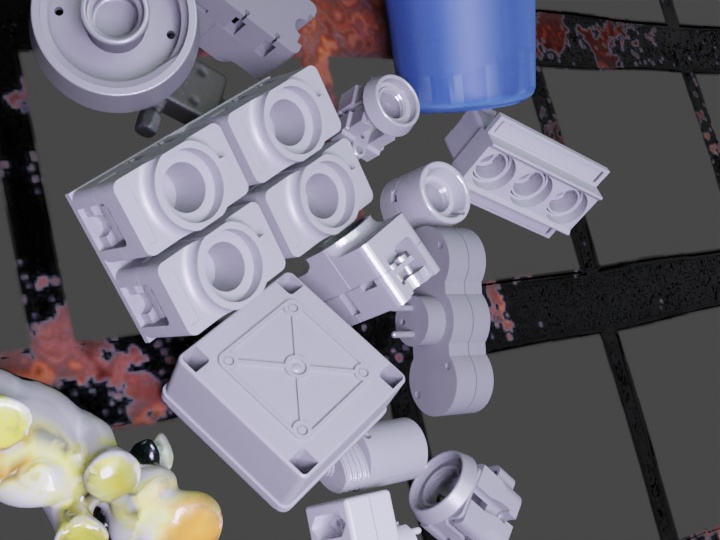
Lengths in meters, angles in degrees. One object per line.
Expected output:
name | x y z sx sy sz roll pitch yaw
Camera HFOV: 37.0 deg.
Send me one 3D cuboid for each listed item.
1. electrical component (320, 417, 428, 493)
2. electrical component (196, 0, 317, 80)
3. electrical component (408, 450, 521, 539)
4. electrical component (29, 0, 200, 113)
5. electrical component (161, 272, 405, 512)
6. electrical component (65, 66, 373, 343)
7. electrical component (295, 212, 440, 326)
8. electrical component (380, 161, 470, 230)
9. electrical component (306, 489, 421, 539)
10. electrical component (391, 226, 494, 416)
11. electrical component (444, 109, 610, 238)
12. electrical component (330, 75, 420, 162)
electrical component | 0.001 0.126 0.725 0.081 0.043 0.043 -4 76 -39
electrical component | -0.087 -0.183 0.760 0.089 0.056 0.050 34 56 -24
electrical component | 0.072 0.164 0.758 0.057 0.058 0.078 43 53 -21
electrical component | -0.152 -0.155 0.666 0.108 0.060 0.108 0 92 -12
electrical component | -0.047 0.074 0.675 0.109 0.056 0.109 42 50 10
electrical component | -0.080 -0.048 0.699 0.186 0.060 0.105 -40 113 -39
electrical component | 0.000 0.000 0.739 0.050 0.089 0.055 -41 101 -39
electrical component | 0.051 -0.052 0.825 0.055 0.047 0.055 14 66 -34
electrical component | 0.014 0.188 0.711 0.076 0.047 0.083 -3 76 -39
electrical component | 0.051 0.037 0.780 0.074 0.052 0.138 1 83 -38
electrical component | 0.132 -0.083 0.884 0.121 0.078 0.063 21 33 -31
electrical component | 0.012 -0.118 0.813 0.048 0.055 0.066 28 59 -28
